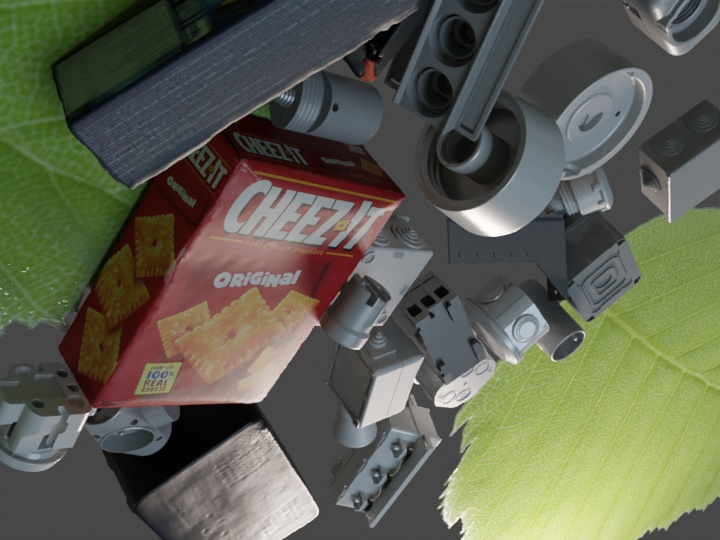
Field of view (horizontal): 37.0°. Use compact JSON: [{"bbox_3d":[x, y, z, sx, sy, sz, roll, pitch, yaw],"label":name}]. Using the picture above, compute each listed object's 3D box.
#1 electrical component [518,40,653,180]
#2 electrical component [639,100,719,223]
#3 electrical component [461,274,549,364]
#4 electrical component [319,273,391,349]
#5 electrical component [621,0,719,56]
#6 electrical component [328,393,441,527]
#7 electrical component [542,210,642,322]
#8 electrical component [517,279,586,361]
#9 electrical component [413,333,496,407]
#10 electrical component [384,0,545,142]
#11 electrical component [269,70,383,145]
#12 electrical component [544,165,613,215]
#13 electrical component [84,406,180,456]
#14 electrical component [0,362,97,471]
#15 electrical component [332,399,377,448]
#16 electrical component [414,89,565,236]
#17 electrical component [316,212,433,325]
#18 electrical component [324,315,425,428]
[{"bbox_3d":[0.171,-0.133,0.859,0.108,0.060,0.108,-26,146,-19],"label":"electrical component"},{"bbox_3d":[0.321,-0.107,1.049,0.100,0.048,0.099,-35,148,-5],"label":"electrical component"},{"bbox_3d":[0.139,0.047,1.036,0.051,0.080,0.080,-41,148,-6],"label":"electrical component"},{"bbox_3d":[-0.003,0.031,0.818,0.040,0.040,0.046,12,118,-51],"label":"electrical component"},{"bbox_3d":[0.240,-0.211,0.829,0.054,0.059,0.095,-43,148,8],"label":"electrical component"},{"bbox_3d":[0.021,0.195,1.116,0.063,0.078,0.121,18,120,-28],"label":"electrical component"},{"bbox_3d":[0.226,-0.007,1.073,0.078,0.057,0.113,-40,148,3],"label":"electrical component"},{"bbox_3d":[0.194,0.057,1.103,0.044,0.077,0.079,-41,148,4],"label":"electrical component"},{"bbox_3d":[0.091,0.095,1.073,0.080,0.051,0.080,-26,146,-19],"label":"electrical component"},{"bbox_3d":[0.075,-0.160,0.724,0.063,0.079,0.121,-36,156,-49],"label":"electrical component"},{"bbox_3d":[-0.027,-0.110,0.708,0.081,0.043,0.043,6,127,-48],"label":"electrical component"},{"bbox_3d":[0.197,-0.070,0.982,0.062,0.048,0.048,-21,150,13],"label":"electrical component"},{"bbox_3d":[-0.165,0.106,0.829,0.079,0.044,0.077,-21,149,8],"label":"electrical component"},{"bbox_3d":[-0.230,0.105,0.765,0.078,0.058,0.057,2,127,-46],"label":"electrical component"},{"bbox_3d":[-0.004,0.135,1.041,0.044,0.044,0.065,-22,140,-24],"label":"electrical component"},{"bbox_3d":[0.090,-0.085,0.800,0.108,0.108,0.060,-49,140,16],"label":"electrical component"},{"bbox_3d":[0.000,0.000,0.867,0.100,0.048,0.099,3,129,-47],"label":"electrical component"},{"bbox_3d":[0.015,0.085,0.976,0.061,0.061,0.096,-17,142,-29],"label":"electrical component"}]
